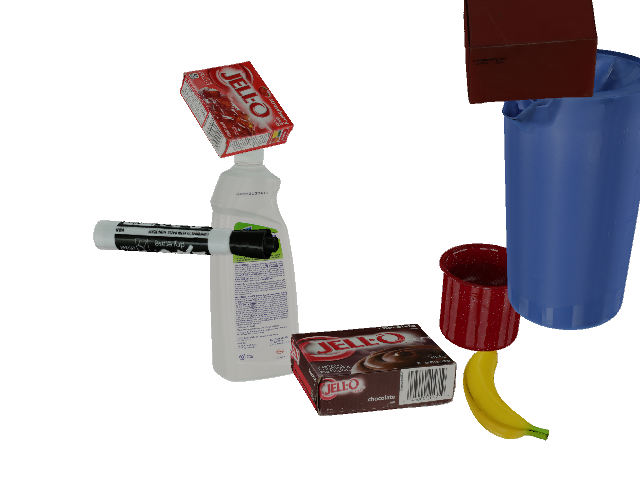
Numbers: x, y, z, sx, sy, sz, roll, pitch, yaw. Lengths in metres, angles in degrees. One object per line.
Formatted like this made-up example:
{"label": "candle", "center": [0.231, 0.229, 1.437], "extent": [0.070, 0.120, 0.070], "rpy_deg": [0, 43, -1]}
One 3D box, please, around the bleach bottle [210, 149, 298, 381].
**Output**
{"label": "bleach bottle", "center": [-0.069, 0.022, 1.154], "extent": [0.102, 0.251, 0.068], "rpy_deg": [-6, 14, -28]}

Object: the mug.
{"label": "mug", "center": [0.163, 0.054, 1.103], "extent": [0.093, 0.081, 0.117], "rpy_deg": [-3, 28, -10]}

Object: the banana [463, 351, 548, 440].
{"label": "banana", "center": [0.205, 0.183, 1.273], "extent": [0.069, 0.037, 0.198], "rpy_deg": [9, 23, -15]}

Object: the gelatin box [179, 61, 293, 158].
{"label": "gelatin box", "center": [-0.079, -0.124, 0.993], "extent": [0.073, 0.089, 0.030], "rpy_deg": [-16, -29, -32]}

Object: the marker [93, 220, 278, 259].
{"label": "marker", "center": [-0.084, -0.001, 0.665], "extent": [0.121, 0.020, 0.020], "rpy_deg": [3, 1, 18]}

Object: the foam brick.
{"label": "foam brick", "center": [0.129, -0.122, 0.661], "extent": [0.078, 0.051, 0.053], "rpy_deg": [-2, -35, 7]}

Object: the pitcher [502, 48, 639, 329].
{"label": "pitcher", "center": [0.238, -0.048, 0.975], "extent": [0.149, 0.243, 0.145], "rpy_deg": [2, 29, 9]}

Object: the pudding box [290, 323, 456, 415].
{"label": "pudding box", "center": [0.040, 0.101, 0.848], "extent": [0.113, 0.039, 0.090], "rpy_deg": [-2, 17, -15]}
